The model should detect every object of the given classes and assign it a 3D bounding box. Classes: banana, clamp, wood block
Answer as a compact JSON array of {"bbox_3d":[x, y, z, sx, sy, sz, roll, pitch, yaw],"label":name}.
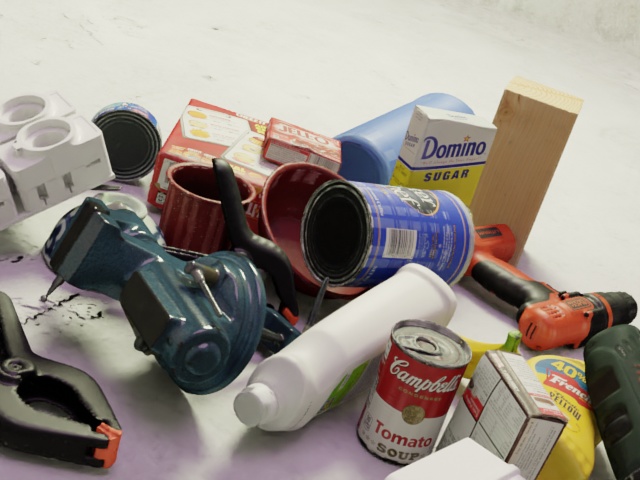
[{"bbox_3d":[0.125,0.094,1.009,0.037,0.069,0.198,-17,19,-34],"label":"banana"},{"bbox_3d":[-0.077,0.010,0.990,0.171,0.120,0.039,36,8,-18],"label":"clamp"},{"bbox_3d":[0.238,-0.083,1.300,0.091,0.206,0.090,22,24,11],"label":"wood block"},{"bbox_3d":[-0.228,0.103,0.799,0.210,0.036,0.164,23,26,15],"label":"clamp"}]

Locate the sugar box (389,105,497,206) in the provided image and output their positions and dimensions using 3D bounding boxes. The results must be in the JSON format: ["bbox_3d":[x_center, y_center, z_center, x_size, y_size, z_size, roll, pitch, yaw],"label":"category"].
[{"bbox_3d":[0.127,-0.059,1.210,0.093,0.176,0.048,6,27,-26],"label":"sugar box"}]

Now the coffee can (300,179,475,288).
[{"bbox_3d":[0.066,-0.003,1.040,0.140,0.103,0.103,4,27,-40],"label":"coffee can"}]

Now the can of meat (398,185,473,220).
[{"bbox_3d":[0.111,0.000,1.170,0.083,0.102,0.057,12,23,-17],"label":"can of meat"}]

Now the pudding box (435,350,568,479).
[{"bbox_3d":[0.139,0.157,0.839,0.039,0.114,0.090,10,26,-22],"label":"pudding box"}]

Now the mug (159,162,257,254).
[{"bbox_3d":[-0.111,-0.017,1.077,0.117,0.081,0.093,35,29,33],"label":"mug"}]

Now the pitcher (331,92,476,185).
[{"bbox_3d":[0.092,-0.104,1.362,0.145,0.149,0.242,50,36,11],"label":"pitcher"}]

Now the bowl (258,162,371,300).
[{"bbox_3d":[-0.007,0.001,1.094,0.161,0.055,0.162,23,47,-28],"label":"bowl"}]

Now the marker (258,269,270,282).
[{"bbox_3d":[-0.057,0.030,1.091,0.020,0.020,0.121,21,25,7],"label":"marker"}]

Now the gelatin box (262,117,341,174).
[{"bbox_3d":[-0.021,-0.104,1.217,0.089,0.030,0.073,20,23,-8],"label":"gelatin box"}]

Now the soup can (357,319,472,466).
[{"bbox_3d":[0.076,0.125,0.875,0.068,0.102,0.068,15,24,-7],"label":"soup can"}]

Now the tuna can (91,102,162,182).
[{"bbox_3d":[-0.220,-0.111,1.198,0.086,0.086,0.034,12,23,-12],"label":"tuna can"}]

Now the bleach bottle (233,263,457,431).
[{"bbox_3d":[0.019,0.096,0.899,0.068,0.103,0.250,40,31,20],"label":"bleach bottle"}]

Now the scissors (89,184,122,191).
[{"bbox_3d":[-0.280,-0.059,1.062,0.202,0.016,0.096,1,13,8],"label":"scissors"}]

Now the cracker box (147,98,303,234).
[{"bbox_3d":[-0.098,-0.082,1.238,0.164,0.072,0.213,18,23,-4],"label":"cracker box"}]

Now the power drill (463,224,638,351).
[{"bbox_3d":[0.246,0.050,1.204,0.184,0.057,0.188,-6,33,-42],"label":"power drill"}]

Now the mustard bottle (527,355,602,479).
[{"bbox_3d":[0.214,0.153,0.961,0.096,0.058,0.191,38,27,12],"label":"mustard bottle"}]
